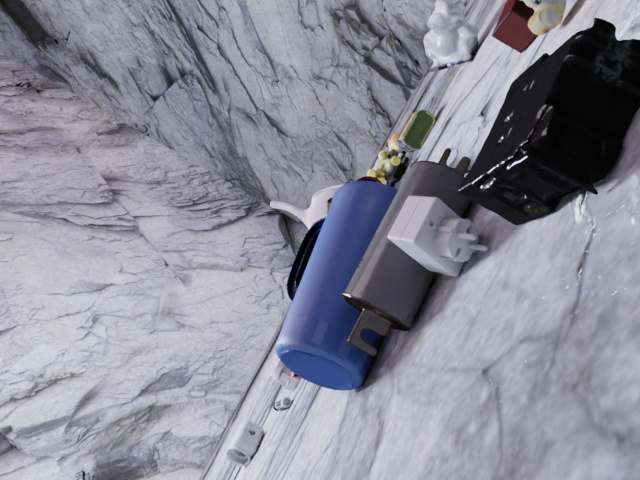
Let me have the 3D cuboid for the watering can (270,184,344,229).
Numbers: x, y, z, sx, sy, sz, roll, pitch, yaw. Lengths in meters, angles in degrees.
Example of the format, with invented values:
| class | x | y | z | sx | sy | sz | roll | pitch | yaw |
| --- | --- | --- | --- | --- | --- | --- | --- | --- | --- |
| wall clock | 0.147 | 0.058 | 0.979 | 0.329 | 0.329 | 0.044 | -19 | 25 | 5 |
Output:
| class | x | y | z | sx | sy | sz | roll | pitch | yaw |
| --- | --- | --- | --- | --- | --- | --- | --- | --- | --- |
| watering can | 0.005 | -0.077 | 1.530 | 0.347 | 0.102 | 0.230 | -10 | 41 | 14 |

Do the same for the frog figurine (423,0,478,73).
| class | x | y | z | sx | sy | sz | roll | pitch | yaw |
| --- | --- | --- | --- | --- | --- | --- | --- | --- | --- |
| frog figurine | 0.305 | -0.495 | 1.228 | 0.124 | 0.157 | 0.138 | -28 | 23 | -26 |

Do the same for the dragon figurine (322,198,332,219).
| class | x | y | z | sx | sy | sz | roll | pitch | yaw |
| --- | --- | --- | --- | --- | --- | --- | --- | --- | --- |
| dragon figurine | 0.046 | 0.055 | 1.247 | 0.122 | 0.237 | 0.420 | 13 | 44 | 7 |
